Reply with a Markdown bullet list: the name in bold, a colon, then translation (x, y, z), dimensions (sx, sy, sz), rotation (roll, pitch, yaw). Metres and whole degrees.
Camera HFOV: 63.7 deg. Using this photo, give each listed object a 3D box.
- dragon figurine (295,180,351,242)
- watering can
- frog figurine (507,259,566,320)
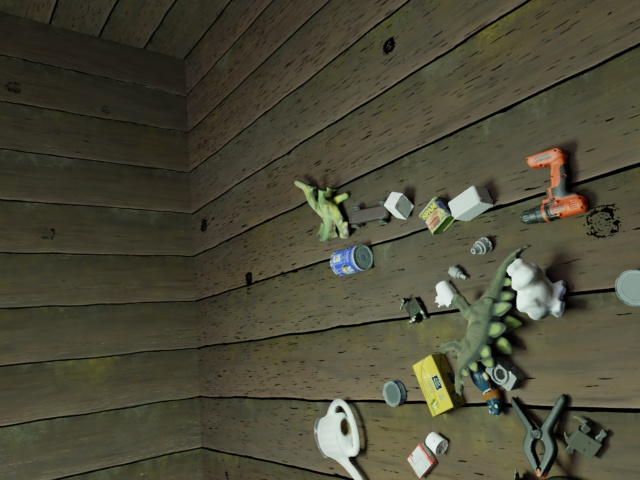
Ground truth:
- **dragon figurine**: translation (0.007, -0.110, 2.177), dimensions (0.122, 0.240, 0.413), rotation (-5, 16, -34)
- **watering can**: translation (0.082, 0.791, 1.965), dimensions (0.104, 0.353, 0.221), rotation (4, -25, -36)
- **frog figurine**: translation (0.556, 0.130, 1.365), dimensions (0.159, 0.139, 0.121), rotation (29, -19, 2)
